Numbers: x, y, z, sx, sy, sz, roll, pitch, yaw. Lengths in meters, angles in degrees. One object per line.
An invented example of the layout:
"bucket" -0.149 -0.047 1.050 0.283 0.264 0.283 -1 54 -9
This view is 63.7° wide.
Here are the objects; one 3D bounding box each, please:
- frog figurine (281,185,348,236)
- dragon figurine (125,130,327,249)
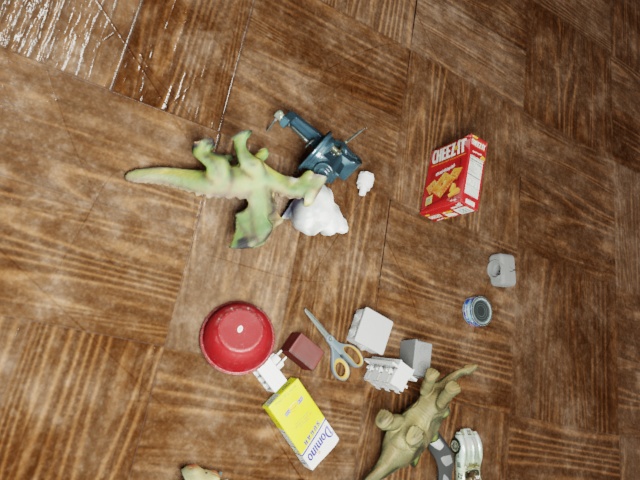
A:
"frog figurine" 0.004 -0.062 1.239 0.159 0.120 0.141 31 46 -8
"dragon figurine" -0.185 -0.096 1.119 0.412 0.120 0.246 -19 74 -15
